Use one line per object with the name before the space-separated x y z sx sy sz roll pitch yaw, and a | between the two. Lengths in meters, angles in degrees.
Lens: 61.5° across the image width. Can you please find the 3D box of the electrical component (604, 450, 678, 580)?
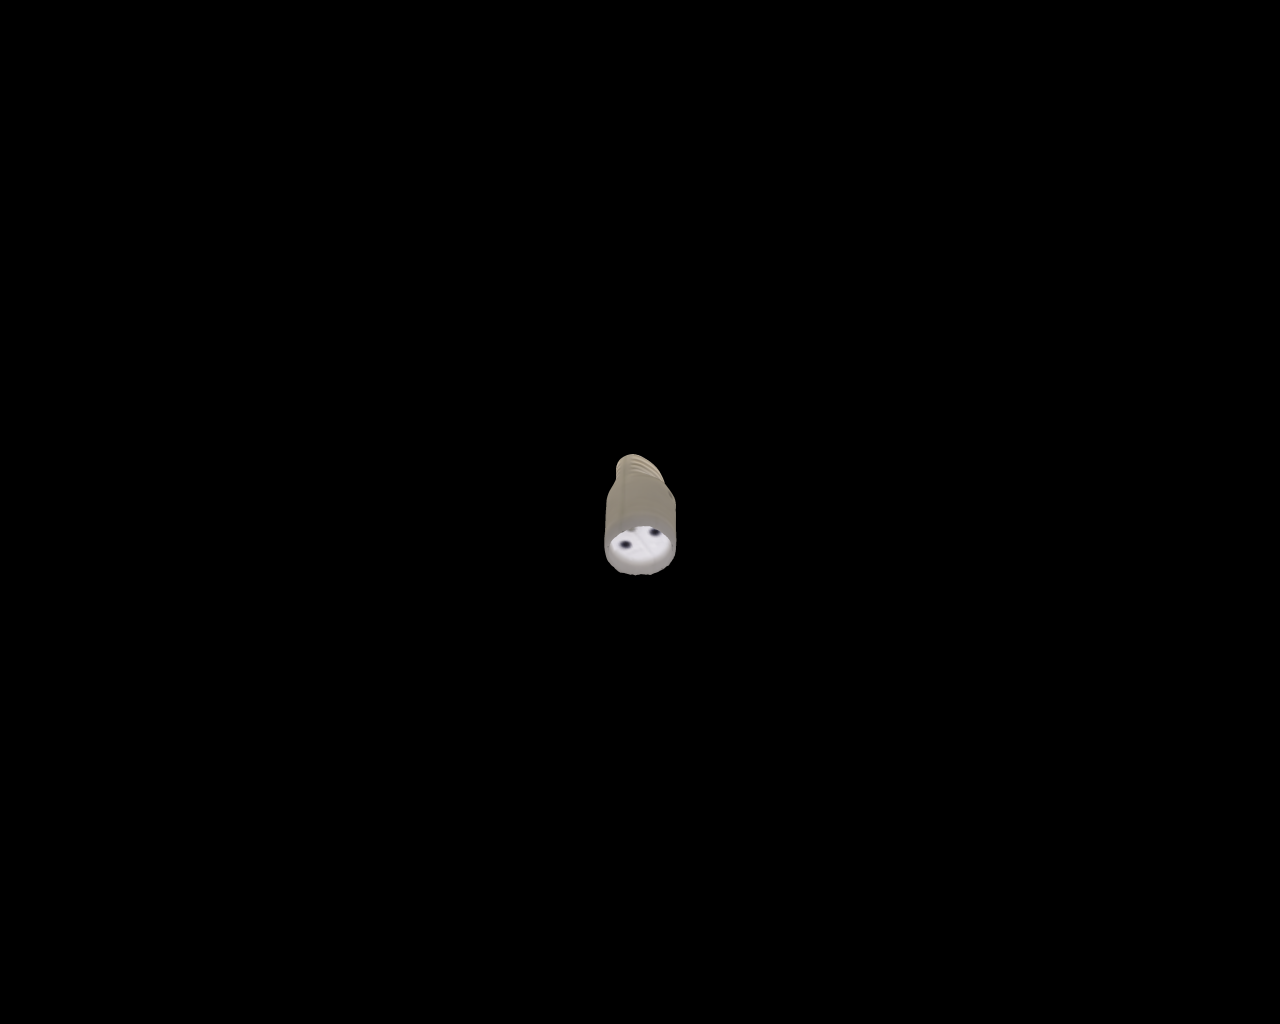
electrical component | 0.001 -0.003 0.650 0.043 0.043 0.081 0 41 0
